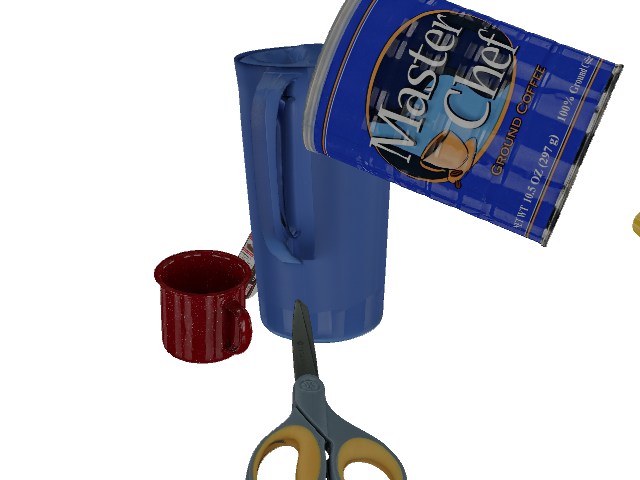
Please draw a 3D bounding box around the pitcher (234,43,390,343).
[{"bbox_3d":[-0.006,-0.039,0.891,0.149,0.243,0.145,-9,18,-23],"label":"pitcher"}]

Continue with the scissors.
[{"bbox_3d":[0.011,0.099,0.629,0.096,0.016,0.201,12,32,6],"label":"scissors"}]

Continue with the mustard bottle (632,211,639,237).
[{"bbox_3d":[0.264,0.026,0.647,0.096,0.058,0.192,-21,34,-23],"label":"mustard bottle"}]

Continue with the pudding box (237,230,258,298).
[{"bbox_3d":[-0.060,0.010,1.278,0.039,0.090,0.113,34,32,7],"label":"pudding box"}]

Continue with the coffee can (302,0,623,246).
[{"bbox_3d":[0.074,-0.070,0.569,0.140,0.103,0.102,23,5,11],"label":"coffee can"}]

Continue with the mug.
[{"bbox_3d":[-0.105,0.070,1.030,0.093,0.081,0.117,-22,36,-39],"label":"mug"}]
